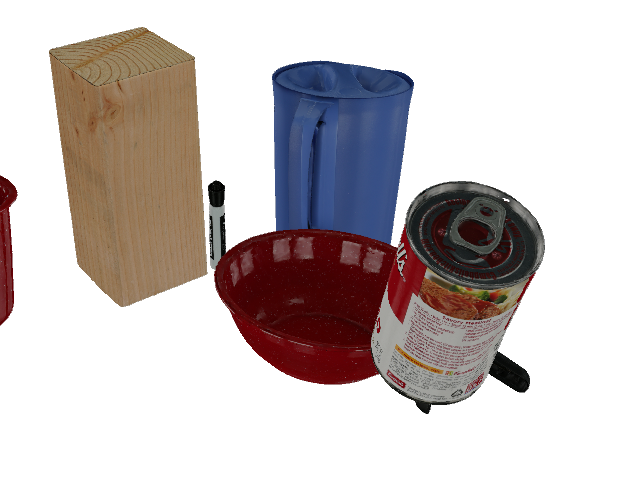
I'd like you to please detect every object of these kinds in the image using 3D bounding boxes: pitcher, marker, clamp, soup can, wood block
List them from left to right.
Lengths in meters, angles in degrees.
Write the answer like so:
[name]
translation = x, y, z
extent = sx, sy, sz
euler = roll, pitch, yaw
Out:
[wood block]
translation = -0.160, -0.061, 0.904
extent = 0.090, 0.206, 0.090
euler = -22, 38, -30
[marker]
translation = -0.116, -0.017, 1.196
extent = 0.020, 0.121, 0.020
euler = 2, 41, -2
[pitcher]
translation = 0.011, -0.044, 1.036
extent = 0.149, 0.243, 0.145
euler = -8, 26, -24
[soup can]
translation = 0.067, 0.029, 0.544
extent = 0.068, 0.068, 0.102
euler = 0, -41, -11
[clamp]
translation = 0.138, 0.102, 1.089
extent = 0.120, 0.171, 0.039
euler = 1, -44, -15

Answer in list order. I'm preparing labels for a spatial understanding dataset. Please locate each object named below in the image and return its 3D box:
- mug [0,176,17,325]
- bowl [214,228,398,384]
[mug]
translation = -0.235, 0.014, 0.635
extent = 0.093, 0.081, 0.117
euler = 17, 28, 27
[bowl]
translation = 0.005, 0.052, 0.747
extent = 0.162, 0.055, 0.162
euler = 5, 28, -3
